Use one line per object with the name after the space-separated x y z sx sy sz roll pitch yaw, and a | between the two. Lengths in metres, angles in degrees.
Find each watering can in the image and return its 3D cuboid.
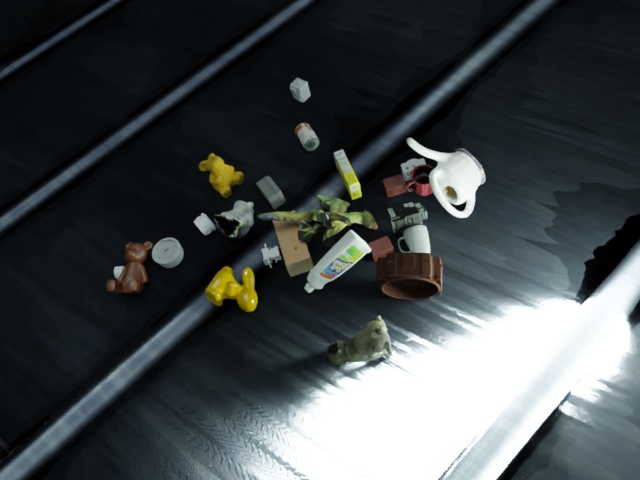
0.450 -0.247 1.796 0.228 0.103 0.345 -39 100 -31 | watering can

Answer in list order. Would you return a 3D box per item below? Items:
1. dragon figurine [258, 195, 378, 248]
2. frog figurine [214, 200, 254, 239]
0.006 -0.092 1.834 0.411 0.120 0.247 14 28 5 | dragon figurine
-0.311 -0.080 1.937 0.137 0.121 0.162 -5 22 18 | frog figurine
